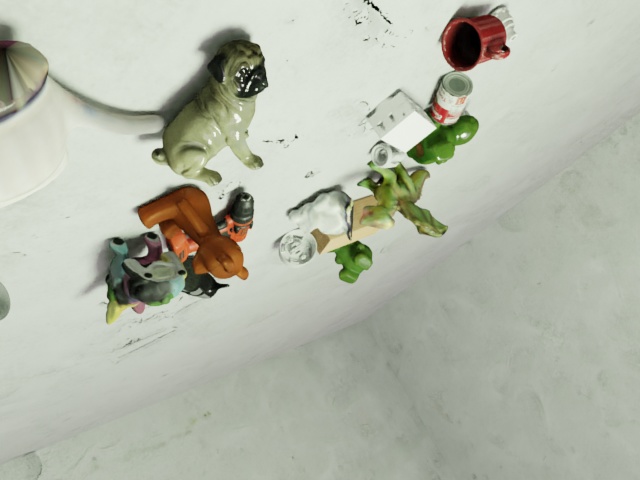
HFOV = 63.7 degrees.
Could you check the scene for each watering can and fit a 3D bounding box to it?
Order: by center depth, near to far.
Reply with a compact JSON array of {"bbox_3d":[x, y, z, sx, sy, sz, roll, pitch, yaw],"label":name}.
[{"bbox_3d":[-0.329,-0.130,0.581,0.352,0.105,0.220,-35,166,-31],"label":"watering can"}]

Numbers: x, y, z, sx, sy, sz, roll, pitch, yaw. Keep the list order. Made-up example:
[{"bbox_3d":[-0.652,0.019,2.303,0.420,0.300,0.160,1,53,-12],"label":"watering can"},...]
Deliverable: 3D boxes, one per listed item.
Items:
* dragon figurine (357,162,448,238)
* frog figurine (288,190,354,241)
[{"bbox_3d":[0.235,-0.096,1.338,0.412,0.246,0.120,-10,148,-43],"label":"dragon figurine"},{"bbox_3d":[0.004,-0.066,1.309,0.159,0.125,0.135,4,157,10],"label":"frog figurine"}]
